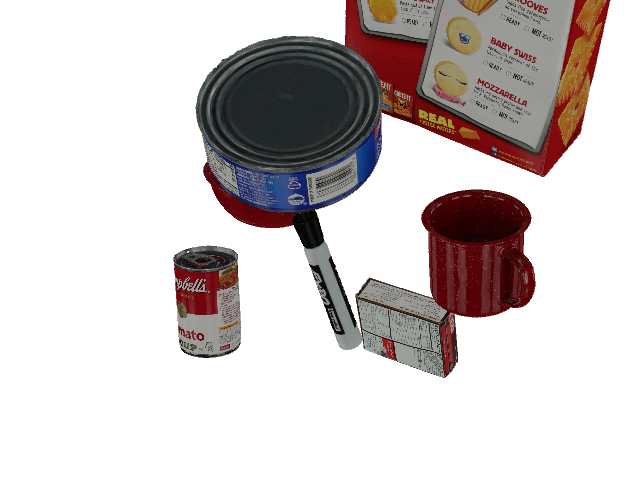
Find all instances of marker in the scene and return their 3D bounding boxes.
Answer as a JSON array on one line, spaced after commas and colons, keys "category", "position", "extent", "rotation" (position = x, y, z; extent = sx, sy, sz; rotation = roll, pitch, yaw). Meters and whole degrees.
[{"category": "marker", "position": [0.005, 0.028, 0.780], "extent": [0.020, 0.121, 0.020], "rotation": [-15, 30, 9]}]

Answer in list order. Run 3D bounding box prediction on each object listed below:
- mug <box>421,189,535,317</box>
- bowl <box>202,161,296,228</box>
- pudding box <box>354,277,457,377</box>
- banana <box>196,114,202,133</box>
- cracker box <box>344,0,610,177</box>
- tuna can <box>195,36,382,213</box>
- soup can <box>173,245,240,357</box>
[{"category": "mug", "position": [0.143, 0.018, 0.924], "extent": [0.093, 0.081, 0.117], "rotation": [-24, 36, -27]}, {"category": "bowl", "position": [-0.063, -0.059, 1.293], "extent": [0.162, 0.055, 0.162], "rotation": [4, 26, -2]}, {"category": "pudding box", "position": [0.099, 0.099, 1.214], "extent": [0.114, 0.090, 0.039], "rotation": [16, 45, 28]}, {"category": "banana", "position": [-0.064, -0.120, 0.962], "extent": [0.070, 0.037, 0.197], "rotation": [37, 22, 19]}, {"category": "cracker box", "position": [0.102, -0.166, 0.694], "extent": [0.164, 0.214, 0.072], "rotation": [25, 49, 24]}, {"category": "tuna can", "position": [-0.013, -0.054, 0.499], "extent": [0.086, 0.086, 0.034], "rotation": [0, -38, 5]}, {"category": "soup can", "position": [-0.119, 0.064, 1.132], "extent": [0.068, 0.102, 0.068], "rotation": [-1, 21, 0]}]
